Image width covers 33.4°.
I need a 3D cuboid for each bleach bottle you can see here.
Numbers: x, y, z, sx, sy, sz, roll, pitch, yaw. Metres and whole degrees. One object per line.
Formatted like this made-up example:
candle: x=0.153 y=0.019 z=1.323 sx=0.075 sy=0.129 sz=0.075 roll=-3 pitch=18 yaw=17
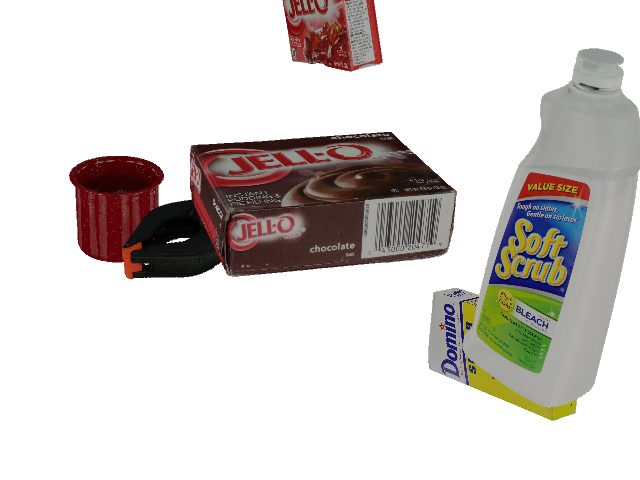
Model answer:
bleach bottle: x=0.163 y=-0.011 z=0.737 sx=0.067 sy=0.251 sz=0.103 roll=-19 pitch=37 yaw=-33

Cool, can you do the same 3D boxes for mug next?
mug: x=-0.206 y=-0.036 z=1.091 sx=0.093 sy=0.081 sz=0.117 roll=1 pitch=28 yaw=-6

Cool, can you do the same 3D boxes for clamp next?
clamp: x=-0.093 y=-0.019 z=0.900 sx=0.171 sy=0.039 sz=0.120 roll=-17 pitch=38 yaw=-24

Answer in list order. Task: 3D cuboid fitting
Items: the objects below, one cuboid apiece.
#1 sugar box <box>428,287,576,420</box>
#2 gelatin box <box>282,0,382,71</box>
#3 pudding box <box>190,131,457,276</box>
sugar box: x=0.191 y=0.116 z=1.129 sx=0.048 sy=0.093 sz=0.177 roll=-9 pitch=17 yaw=-42
gelatin box: x=0.004 y=-0.161 z=0.748 sx=0.030 sy=0.073 sz=0.089 roll=-19 pitch=22 yaw=-25
pudding box: x=-0.002 y=-0.021 z=0.526 sx=0.113 sy=0.039 sz=0.090 roll=-4 pitch=26 yaw=-17
